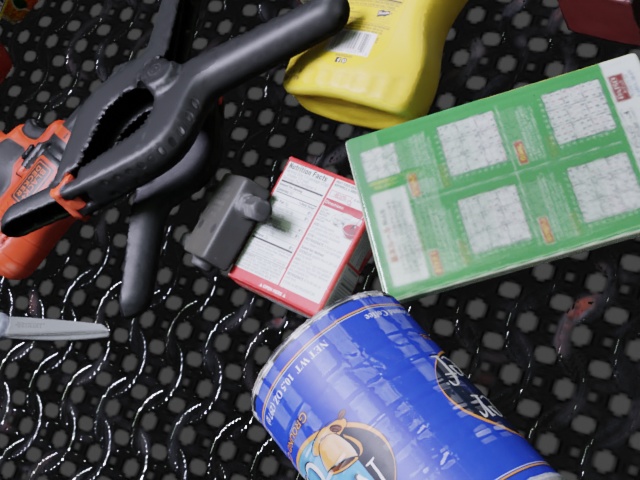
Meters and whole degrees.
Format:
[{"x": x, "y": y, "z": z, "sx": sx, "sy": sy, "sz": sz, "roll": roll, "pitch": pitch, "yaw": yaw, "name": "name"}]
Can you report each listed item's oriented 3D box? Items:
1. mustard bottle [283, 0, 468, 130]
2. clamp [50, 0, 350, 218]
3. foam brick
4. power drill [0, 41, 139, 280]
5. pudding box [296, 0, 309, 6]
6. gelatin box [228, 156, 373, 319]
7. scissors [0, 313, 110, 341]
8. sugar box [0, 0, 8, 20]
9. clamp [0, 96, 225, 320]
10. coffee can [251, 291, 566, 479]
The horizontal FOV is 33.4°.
[{"x": 0.053, "y": -0.167, "z": 0.685, "sx": 0.096, "sy": 0.058, "sz": 0.191, "roll": 15, "pitch": 78, "yaw": 35, "name": "mustard bottle"}, {"x": -0.099, "y": -0.105, "z": 0.685, "sx": 0.210, "sy": 0.036, "sz": 0.165, "roll": -46, "pitch": 47, "yaw": -6, "name": "clamp"}, {"x": 0.180, "y": -0.162, "z": 0.625, "sx": 0.051, "sy": 0.053, "sz": 0.078, "roll": 24, "pitch": 83, "yaw": 30, "name": "foam brick"}, {"x": -0.219, "y": -0.087, "z": 0.786, "sx": 0.188, "sy": 0.057, "sz": 0.184, "roll": 37, "pitch": 87, "yaw": 33, "name": "power drill"}, {"x": -0.010, "y": -0.217, "z": 0.703, "sx": 0.090, "sy": 0.113, "sz": 0.039, "roll": -43, "pitch": 59, "yaw": 5, "name": "pudding box"}, {"x": -0.004, "y": 0.001, "z": 0.664, "sx": 0.073, "sy": 0.030, "sz": 0.089, "roll": 23, "pitch": 80, "yaw": 31, "name": "gelatin box"}, {"x": -0.236, "y": 0.045, "z": 0.767, "sx": 0.202, "sy": 0.016, "sz": 0.096, "roll": -15, "pitch": 64, "yaw": 20, "name": "scissors"}, {"x": -0.283, "y": -0.171, "z": 0.791, "sx": 0.093, "sy": 0.048, "sz": 0.176, "roll": 11, "pitch": 78, "yaw": 27, "name": "sugar box"}, {"x": -0.113, "y": -0.033, "z": 0.699, "sx": 0.120, "sy": 0.039, "sz": 0.171, "roll": 42, "pitch": 81, "yaw": 15, "name": "clamp"}, {"x": 0.044, "y": 0.110, "z": 0.555, "sx": 0.103, "sy": 0.102, "sz": 0.140, "roll": -45, "pitch": 58, "yaw": 4, "name": "coffee can"}]
